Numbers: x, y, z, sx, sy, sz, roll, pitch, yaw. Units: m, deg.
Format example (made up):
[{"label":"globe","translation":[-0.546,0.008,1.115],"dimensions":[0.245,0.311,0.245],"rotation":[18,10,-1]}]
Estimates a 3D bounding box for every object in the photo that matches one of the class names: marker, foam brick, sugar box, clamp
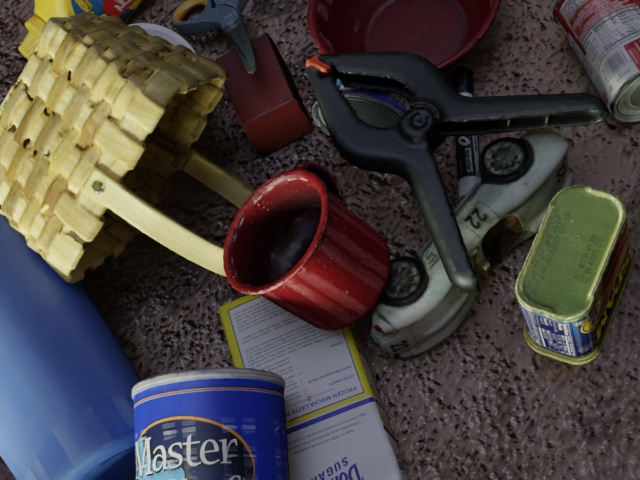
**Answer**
[{"label":"marker","translation":[0.115,-0.085,0.841],"dimensions":[0.020,0.020,0.121],"rotation":[-8,63,15]},{"label":"foam brick","translation":[-0.046,-0.122,0.893],"dimensions":[0.051,0.053,0.078],"rotation":[-25,61,5]},{"label":"sugar box","translation":[-0.006,0.114,0.772],"dimensions":[0.093,0.048,0.176],"rotation":[-22,64,7]},{"label":"clamp","translation":[0.071,-0.066,0.746],"dimensions":[0.210,0.036,0.164],"rotation":[26,75,21]}]

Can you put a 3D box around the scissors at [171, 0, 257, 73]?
[{"label":"scissors","translation":[-0.091,-0.179,0.918],"dimensions":[0.096,0.016,0.201],"rotation":[-24,37,19]}]

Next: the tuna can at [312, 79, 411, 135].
[{"label":"tuna can","translation":[0.039,-0.103,0.836],"dimensions":[0.086,0.086,0.033],"rotation":[10,67,22]}]

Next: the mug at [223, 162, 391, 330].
[{"label":"mug","translation":[-0.005,0.001,0.738],"dimensions":[0.093,0.081,0.117],"rotation":[-21,50,35]}]

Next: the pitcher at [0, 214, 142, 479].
[{"label":"pitcher","translation":[-0.223,0.098,0.804],"dimensions":[0.149,0.144,0.243],"rotation":[-49,62,15]}]

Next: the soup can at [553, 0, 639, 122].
[{"label":"soup can","translation":[0.228,-0.148,0.805],"dimensions":[0.068,0.068,0.102],"rotation":[-25,61,6]}]

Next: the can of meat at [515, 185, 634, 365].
[{"label":"can of meat","translation":[0.175,0.023,0.732],"dimensions":[0.058,0.084,0.102],"rotation":[18,72,25]}]

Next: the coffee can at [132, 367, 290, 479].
[{"label":"coffee can","translation":[-0.069,0.163,0.693],"dimensions":[0.103,0.102,0.140],"rotation":[-10,70,14]}]

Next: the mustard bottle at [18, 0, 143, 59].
[{"label":"mustard bottle","translation":[-0.202,-0.235,0.974],"dimensions":[0.191,0.096,0.058],"rotation":[-47,62,-7]}]

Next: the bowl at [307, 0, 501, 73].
[{"label":"bowl","translation":[0.074,-0.186,0.882],"dimensions":[0.162,0.055,0.162],"rotation":[-8,63,15]}]
